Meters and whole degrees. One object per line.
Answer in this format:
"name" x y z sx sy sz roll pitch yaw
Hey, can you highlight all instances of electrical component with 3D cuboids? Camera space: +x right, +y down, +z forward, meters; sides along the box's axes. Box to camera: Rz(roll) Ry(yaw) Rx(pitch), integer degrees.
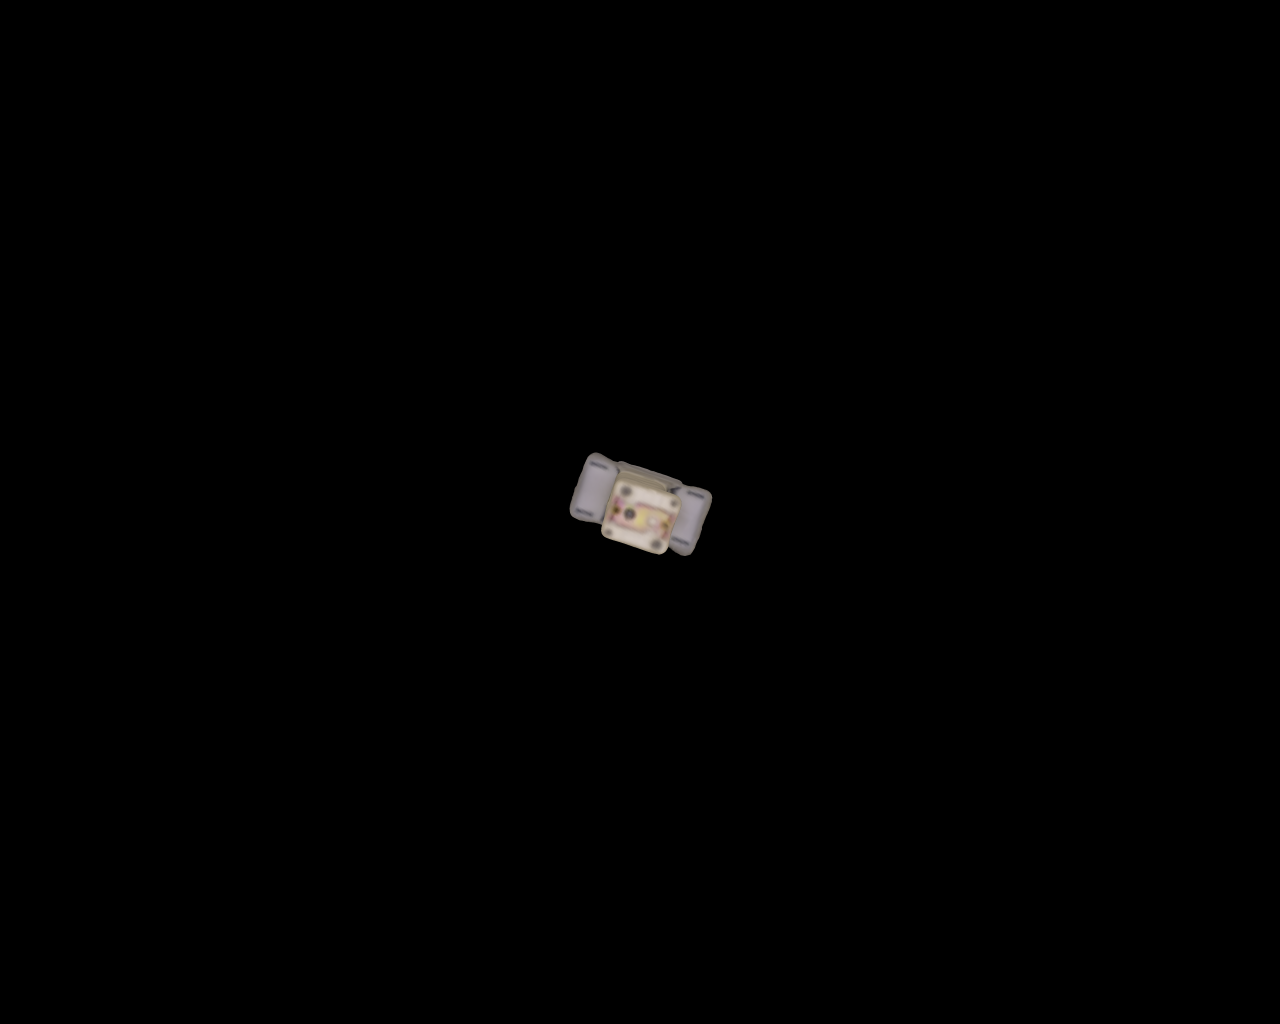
"electrical component" 0.001 -0.003 0.650 0.081 0.042 0.064 18 11 -4
